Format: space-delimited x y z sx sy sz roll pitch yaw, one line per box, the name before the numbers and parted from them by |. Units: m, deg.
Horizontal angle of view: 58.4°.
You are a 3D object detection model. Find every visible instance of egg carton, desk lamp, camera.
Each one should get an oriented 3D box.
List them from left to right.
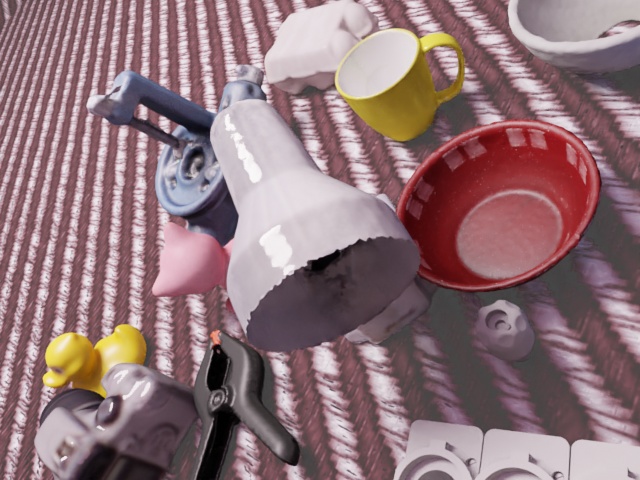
camera | -0.211 0.176 0.545 0.136 0.101 0.143 17 70 43
egg carton | 0.002 -0.243 0.727 0.149 0.070 0.107 1 59 37
desk lamp | 0.004 0.002 0.435 0.118 0.214 0.202 -35 44 10

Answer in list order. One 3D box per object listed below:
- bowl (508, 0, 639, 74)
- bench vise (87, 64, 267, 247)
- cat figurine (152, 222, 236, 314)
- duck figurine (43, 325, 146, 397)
bowl | 0.258 -0.203 0.503 0.167 0.075 0.167 -20 49 24
bench vise | -0.142 -0.124 0.635 0.121 0.220 0.207 -10 53 31
cat figurine | -0.102 0.016 0.573 0.127 0.118 0.067 -36 44 9
duck figurine | -0.250 0.128 0.621 0.104 0.086 0.077 -46 43 -2
